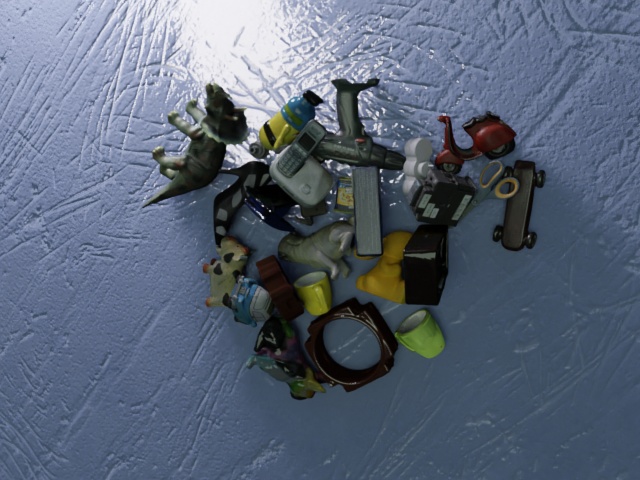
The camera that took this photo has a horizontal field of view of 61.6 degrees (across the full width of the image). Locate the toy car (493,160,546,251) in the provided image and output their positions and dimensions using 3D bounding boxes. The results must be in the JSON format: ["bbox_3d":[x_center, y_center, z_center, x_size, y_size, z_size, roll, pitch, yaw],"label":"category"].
[{"bbox_3d":[0.443,-0.075,1.193,0.089,0.053,0.202,12,104,35],"label":"toy car"}]

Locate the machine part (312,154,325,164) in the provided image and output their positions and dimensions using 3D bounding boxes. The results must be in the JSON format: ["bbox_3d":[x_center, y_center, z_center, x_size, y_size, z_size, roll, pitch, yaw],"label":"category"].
[{"bbox_3d":[-0.045,-0.195,1.327,0.139,0.039,0.084,-38,97,18],"label":"machine part"}]

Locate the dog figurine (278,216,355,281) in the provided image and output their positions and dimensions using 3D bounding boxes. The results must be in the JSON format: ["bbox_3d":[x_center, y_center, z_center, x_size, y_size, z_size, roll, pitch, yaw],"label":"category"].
[{"bbox_3d":[-0.005,-0.003,1.319,0.191,0.121,0.172,25,90,22],"label":"dog figurine"}]

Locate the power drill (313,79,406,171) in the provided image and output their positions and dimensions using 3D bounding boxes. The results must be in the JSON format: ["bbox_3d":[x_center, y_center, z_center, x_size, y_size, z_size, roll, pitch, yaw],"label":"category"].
[{"bbox_3d":[0.097,-0.270,1.250,0.232,0.086,0.207,4,109,6],"label":"power drill"}]

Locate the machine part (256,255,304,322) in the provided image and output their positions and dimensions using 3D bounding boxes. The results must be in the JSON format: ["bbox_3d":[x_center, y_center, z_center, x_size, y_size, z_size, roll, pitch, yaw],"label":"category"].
[{"bbox_3d":[-0.097,0.119,1.333,0.056,0.179,0.179,-28,92,-3],"label":"machine part"}]

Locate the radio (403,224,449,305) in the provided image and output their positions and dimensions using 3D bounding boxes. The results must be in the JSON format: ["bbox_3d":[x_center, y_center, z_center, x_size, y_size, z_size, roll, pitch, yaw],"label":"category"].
[{"bbox_3d":[0.239,0.051,1.188,0.073,0.229,0.131,1,105,20],"label":"radio"}]

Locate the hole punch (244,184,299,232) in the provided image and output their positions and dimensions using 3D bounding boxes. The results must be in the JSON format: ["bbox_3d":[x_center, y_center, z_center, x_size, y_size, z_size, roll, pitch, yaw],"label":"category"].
[{"bbox_3d":[-0.119,-0.075,1.314,0.142,0.116,0.092,46,132,42],"label":"hole punch"}]

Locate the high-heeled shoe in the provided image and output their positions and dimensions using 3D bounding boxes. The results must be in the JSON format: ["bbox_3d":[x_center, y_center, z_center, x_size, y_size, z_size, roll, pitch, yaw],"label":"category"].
[{"bbox_3d":[-0.200,-0.092,1.393,0.145,0.086,0.248,3,123,-14],"label":"high-heeled shoe"}]

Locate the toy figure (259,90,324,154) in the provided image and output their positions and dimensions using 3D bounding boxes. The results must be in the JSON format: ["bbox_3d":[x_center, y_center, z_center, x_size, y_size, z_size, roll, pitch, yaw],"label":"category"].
[{"bbox_3d":[-0.073,-0.285,1.295,0.180,0.082,0.089,-47,66,27],"label":"toy figure"}]

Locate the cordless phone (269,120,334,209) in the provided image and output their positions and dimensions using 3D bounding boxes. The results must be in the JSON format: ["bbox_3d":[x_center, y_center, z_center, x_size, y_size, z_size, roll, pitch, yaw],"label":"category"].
[{"bbox_3d":[-0.016,-0.175,1.229,0.146,0.089,0.184,43,129,0],"label":"cordless phone"}]

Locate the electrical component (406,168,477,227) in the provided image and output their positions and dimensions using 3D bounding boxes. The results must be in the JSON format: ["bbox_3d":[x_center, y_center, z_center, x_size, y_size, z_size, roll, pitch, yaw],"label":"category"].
[{"bbox_3d":[0.265,-0.095,1.199,0.134,0.058,0.114,9,125,-20],"label":"electrical component"}]

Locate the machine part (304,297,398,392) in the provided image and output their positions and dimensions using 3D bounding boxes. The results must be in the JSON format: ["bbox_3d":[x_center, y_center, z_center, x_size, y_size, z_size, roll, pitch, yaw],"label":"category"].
[{"bbox_3d":[0.078,0.265,1.355,0.201,0.087,0.201,-32,92,20],"label":"machine part"}]

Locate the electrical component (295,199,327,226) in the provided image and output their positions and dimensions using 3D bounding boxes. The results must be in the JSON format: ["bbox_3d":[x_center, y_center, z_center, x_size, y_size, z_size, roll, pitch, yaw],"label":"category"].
[{"bbox_3d":[-0.027,-0.086,1.334,0.078,0.045,0.102,-14,88,-12],"label":"electrical component"}]

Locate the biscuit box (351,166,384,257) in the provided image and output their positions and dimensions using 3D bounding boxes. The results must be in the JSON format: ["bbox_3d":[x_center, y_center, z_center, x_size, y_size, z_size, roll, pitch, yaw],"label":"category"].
[{"bbox_3d":[0.109,-0.062,1.223,0.063,0.059,0.202,-2,89,12],"label":"biscuit box"}]

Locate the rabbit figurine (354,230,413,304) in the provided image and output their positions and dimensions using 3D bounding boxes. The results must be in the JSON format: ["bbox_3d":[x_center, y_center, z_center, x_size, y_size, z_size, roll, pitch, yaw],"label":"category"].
[{"bbox_3d":[0.165,0.055,1.288,0.163,0.122,0.173,23,93,21],"label":"rabbit figurine"}]

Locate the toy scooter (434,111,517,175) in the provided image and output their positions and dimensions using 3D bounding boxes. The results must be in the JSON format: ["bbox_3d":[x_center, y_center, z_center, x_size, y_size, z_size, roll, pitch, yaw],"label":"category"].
[{"bbox_3d":[0.329,-0.228,1.182,0.184,0.075,0.135,-21,104,22],"label":"toy scooter"}]

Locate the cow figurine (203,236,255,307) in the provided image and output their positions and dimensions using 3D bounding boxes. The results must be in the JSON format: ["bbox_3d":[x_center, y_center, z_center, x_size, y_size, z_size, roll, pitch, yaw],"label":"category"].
[{"bbox_3d":[-0.238,0.084,1.416,0.127,0.085,0.194,5,105,14],"label":"cow figurine"}]

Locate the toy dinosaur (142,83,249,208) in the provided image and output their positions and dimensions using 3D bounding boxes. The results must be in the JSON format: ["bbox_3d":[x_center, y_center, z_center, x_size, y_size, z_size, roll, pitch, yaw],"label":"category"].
[{"bbox_3d":[-0.309,-0.215,1.366,0.192,0.131,0.404,31,114,9],"label":"toy dinosaur"}]

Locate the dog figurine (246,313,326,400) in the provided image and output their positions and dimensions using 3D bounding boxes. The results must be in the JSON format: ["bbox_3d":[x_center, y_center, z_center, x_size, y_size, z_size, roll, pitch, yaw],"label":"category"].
[{"bbox_3d":[-0.066,0.313,1.401,0.219,0.108,0.191,25,104,6],"label":"dog figurine"}]

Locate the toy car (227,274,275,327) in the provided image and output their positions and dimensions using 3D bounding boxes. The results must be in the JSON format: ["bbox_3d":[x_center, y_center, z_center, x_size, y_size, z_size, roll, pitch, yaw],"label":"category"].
[{"bbox_3d":[-0.165,0.155,1.359,0.103,0.161,0.109,13,65,11],"label":"toy car"}]
